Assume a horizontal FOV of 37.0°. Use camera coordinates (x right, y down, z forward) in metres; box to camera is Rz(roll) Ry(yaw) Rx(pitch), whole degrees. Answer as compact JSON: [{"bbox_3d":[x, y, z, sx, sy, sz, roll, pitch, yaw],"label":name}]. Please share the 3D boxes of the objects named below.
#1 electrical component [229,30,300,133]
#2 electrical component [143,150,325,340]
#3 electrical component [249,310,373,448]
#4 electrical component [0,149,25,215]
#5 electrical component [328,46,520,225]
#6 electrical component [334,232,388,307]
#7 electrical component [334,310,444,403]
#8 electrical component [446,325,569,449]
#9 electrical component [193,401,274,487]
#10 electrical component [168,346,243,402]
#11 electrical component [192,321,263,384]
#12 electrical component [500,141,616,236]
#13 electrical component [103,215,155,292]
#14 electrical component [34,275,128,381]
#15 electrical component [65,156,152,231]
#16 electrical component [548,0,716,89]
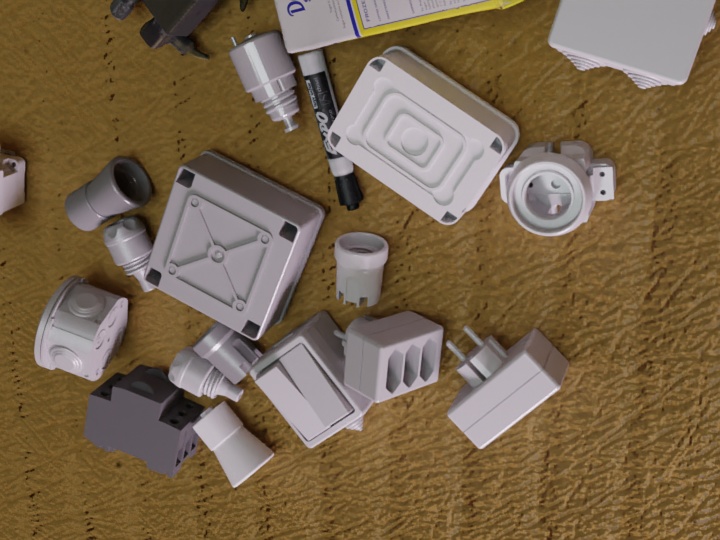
[{"bbox_3d":[-0.065,-0.139,0.787,0.040,0.040,0.078,-19,101,24],"label":"electrical component"},{"bbox_3d":[-0.098,-0.020,0.832,0.109,0.056,0.108,27,116,9],"label":"electrical component"},{"bbox_3d":[-0.031,0.092,0.845,0.062,0.061,0.096,-36,94,26],"label":"electrical component"},{"bbox_3d":[-0.309,-0.069,0.886,0.042,0.064,0.081,15,112,15],"label":"electrical component"},{"bbox_3d":[0.045,-0.095,0.753,0.113,0.057,0.078,35,116,5],"label":"electrical component"},{"bbox_3d":[0.000,0.000,0.814,0.040,0.040,0.046,12,118,15],"label":"electrical component"},{"bbox_3d":[0.013,0.058,0.820,0.077,0.066,0.047,25,119,42],"label":"electrical component"},{"bbox_3d":[0.097,0.075,0.801,0.075,0.047,0.083,46,117,0],"label":"electrical component"},{"bbox_3d":[-0.109,0.143,0.903,0.044,0.044,0.065,-41,87,27],"label":"electrical component"},{"bbox_3d":[-0.126,0.090,0.893,0.061,0.035,0.035,27,115,7],"label":"electrical component"},{"bbox_3d":[-0.107,0.065,0.875,0.046,0.040,0.040,45,117,-6],"label":"electrical component"},{"bbox_3d":[0.133,-0.056,0.736,0.078,0.057,0.058,-1,108,20],"label":"electrical component"},{"bbox_3d":[-0.184,-0.012,0.878,0.035,0.035,0.061,-17,105,24],"label":"electrical component"},{"bbox_3d":[-0.231,0.049,0.892,0.051,0.080,0.080,20,114,6],"label":"electrical component"},{"bbox_3d":[-0.206,-0.058,0.866,0.065,0.044,0.044,-26,98,30],"label":"electrical component"},{"bbox_3d":[0.174,-0.169,0.675,0.100,0.048,0.099,19,98,11],"label":"electrical component"}]
